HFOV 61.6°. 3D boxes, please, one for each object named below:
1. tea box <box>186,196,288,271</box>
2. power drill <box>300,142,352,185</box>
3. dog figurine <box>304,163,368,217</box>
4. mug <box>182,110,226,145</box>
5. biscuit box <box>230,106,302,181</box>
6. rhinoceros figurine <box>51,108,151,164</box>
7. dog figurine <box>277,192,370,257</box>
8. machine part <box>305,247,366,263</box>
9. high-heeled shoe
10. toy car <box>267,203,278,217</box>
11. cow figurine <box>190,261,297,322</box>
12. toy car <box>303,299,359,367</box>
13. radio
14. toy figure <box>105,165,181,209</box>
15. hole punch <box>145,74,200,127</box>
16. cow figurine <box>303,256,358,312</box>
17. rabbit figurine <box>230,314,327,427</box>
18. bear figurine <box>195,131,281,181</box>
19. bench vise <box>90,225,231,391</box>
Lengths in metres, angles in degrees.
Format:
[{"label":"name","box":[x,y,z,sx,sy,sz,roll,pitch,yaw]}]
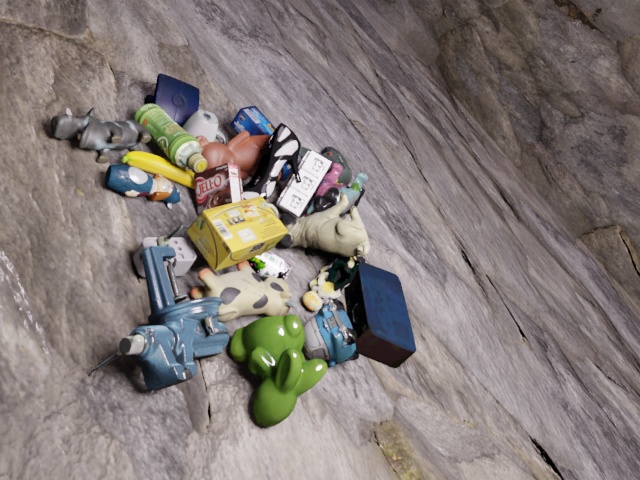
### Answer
[{"label":"tea box","box":[-0.151,-0.016,1.006,0.098,0.068,0.169,54,33,11]},{"label":"power drill","box":[-0.013,-0.235,1.523,0.207,0.086,0.232,24,23,-33]},{"label":"dog figurine","box":[0.024,-0.078,1.361,0.108,0.191,0.219,28,63,8]},{"label":"mug","box":[-0.270,-0.241,1.245,0.109,0.107,0.081,18,41,-28]},{"label":"biscuit box","box":[-0.131,-0.242,1.341,0.203,0.063,0.059,48,35,6]},{"label":"rhinoceros figurine","box":[-0.436,-0.217,1.080,0.190,0.073,0.112,-8,58,-50]},{"label":"dog figurine","box":[-0.002,-0.002,1.183,0.191,0.121,0.172,-22,34,-8]},{"label":"machine part","box":[0.035,0.034,1.273,0.139,0.039,0.084,15,-3,-20]},{"label":"high-heeled shoe","box":[-0.145,-0.159,1.190,0.249,0.086,0.145,-26,100,-24]},{"label":"toy car","box":[-0.165,-0.033,1.139,0.056,0.073,0.201,54,35,12]},{"label":"cow figurine","box":[-0.130,0.106,1.005,0.195,0.085,0.127,-7,50,-52]},{"label":"toy car","box":[0.013,0.186,1.030,0.103,0.161,0.109,-22,67,-6]},{"label":"radio","box":[0.130,0.162,1.213,0.131,0.073,0.230,23,36,-24]},{"label":"toy figure","box":[-0.343,-0.106,1.064,0.154,0.058,0.064,14,81,-36]},{"label":"hole punch","box":[-0.349,-0.319,1.278,0.142,0.092,0.116,17,44,-37]},{"label":"cow figurine","box":[0.029,0.092,1.169,0.068,0.098,0.167,47,33,-2]},{"label":"rabbit figurine","box":[-0.063,0.222,0.902,0.121,0.159,0.170,25,50,-39]},{"label":"bear figurine","box":[-0.191,-0.189,1.237,0.132,0.120,0.196,12,16,27]},{"label":"bench vise","box":[-0.240,0.105,0.844,0.223,0.129,0.240,2,66,-54]}]
